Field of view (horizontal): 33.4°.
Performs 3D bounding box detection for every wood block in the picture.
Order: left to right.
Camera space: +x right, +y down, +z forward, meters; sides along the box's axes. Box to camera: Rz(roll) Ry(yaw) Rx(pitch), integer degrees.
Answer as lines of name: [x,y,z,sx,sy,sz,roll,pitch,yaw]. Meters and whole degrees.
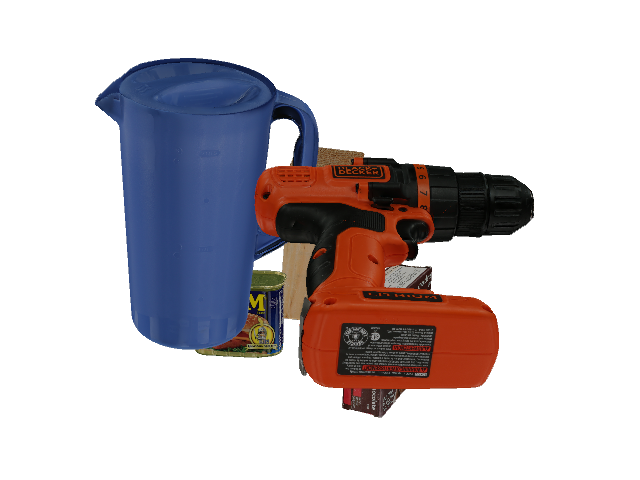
wood block: [0.000,-0.007,1.369,0.090,0.206,0.090,6,25,2]

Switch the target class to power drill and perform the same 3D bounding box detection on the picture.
power drill: [0.053,0.012,0.642,0.184,0.057,0.187,-1,30,-3]

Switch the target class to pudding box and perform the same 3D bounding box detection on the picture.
pudding box: [0.054,0.076,0.854,0.039,0.090,0.113,9,20,20]

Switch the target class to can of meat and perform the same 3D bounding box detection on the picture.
can of meat: [-0.089,0.079,1.161,0.102,0.084,0.057,3,15,7]

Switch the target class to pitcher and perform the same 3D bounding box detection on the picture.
pitcher: [-0.101,-0.029,0.940,0.149,0.243,0.144,25,35,32]
